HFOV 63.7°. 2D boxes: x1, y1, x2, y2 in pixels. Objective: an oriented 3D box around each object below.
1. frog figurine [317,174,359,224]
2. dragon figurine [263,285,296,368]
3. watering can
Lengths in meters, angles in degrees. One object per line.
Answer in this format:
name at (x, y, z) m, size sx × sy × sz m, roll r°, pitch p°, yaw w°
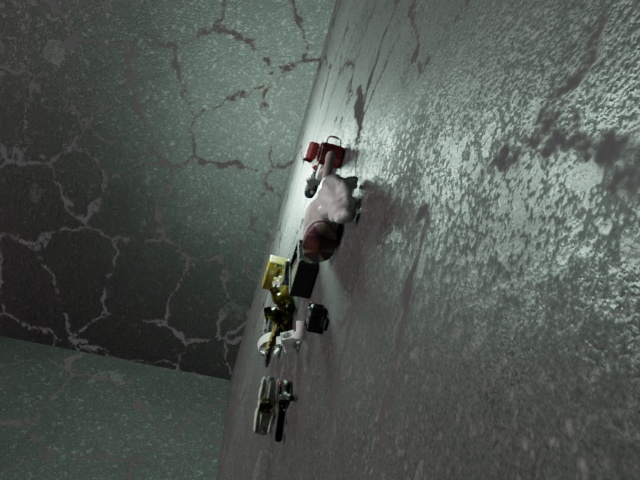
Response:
frog figurine at (0.043, -0.103, 1.419) m, size 0.135 × 0.122 × 0.163 m, roll -42°, pitch 18°, yaw 38°
dragon figurine at (-0.145, 0.283, 2.064) m, size 0.244 × 0.122 × 0.407 m, roll -34°, pitch -38°, yaw -79°
watering can at (0.005, -0.079, 1.578) m, size 0.230 × 0.104 × 0.339 m, roll -89°, pitch 7°, yaw -53°
